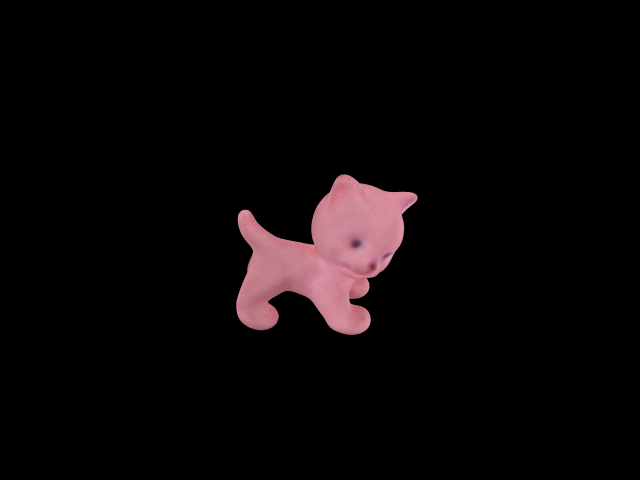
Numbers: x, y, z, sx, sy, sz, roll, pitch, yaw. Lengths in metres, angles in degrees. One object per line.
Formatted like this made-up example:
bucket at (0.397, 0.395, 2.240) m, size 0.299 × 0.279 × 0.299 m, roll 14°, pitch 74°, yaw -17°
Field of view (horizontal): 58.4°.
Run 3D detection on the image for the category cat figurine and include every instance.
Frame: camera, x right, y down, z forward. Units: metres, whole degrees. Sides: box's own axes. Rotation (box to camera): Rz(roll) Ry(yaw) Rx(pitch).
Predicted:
cat figurine at (0.004, 0.001, 0.400) m, size 0.127 × 0.118 × 0.067 m, roll 1°, pitch 34°, yaw 2°
